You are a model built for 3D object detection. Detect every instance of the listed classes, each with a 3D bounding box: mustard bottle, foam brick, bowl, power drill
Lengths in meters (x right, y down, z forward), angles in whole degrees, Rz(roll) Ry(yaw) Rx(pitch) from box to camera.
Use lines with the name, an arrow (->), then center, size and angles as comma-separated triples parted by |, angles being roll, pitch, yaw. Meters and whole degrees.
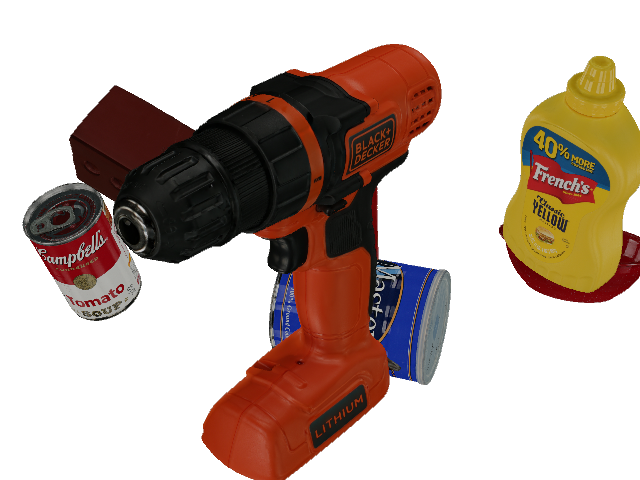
mustard bottle -> 0.194, -0.055, 0.806 | 0.058, 0.192, 0.096 | -30, 52, -29
foam brick -> -0.117, -0.054, 0.700 | 0.078, 0.051, 0.053 | 30, -26, 10
bowl -> 0.262, 0.023, 1.103 | 0.162, 0.055, 0.162 | 5, 17, -2
power drill -> -0.015, 0.018, 0.482 | 0.057, 0.188, 0.184 | 28, 40, 31

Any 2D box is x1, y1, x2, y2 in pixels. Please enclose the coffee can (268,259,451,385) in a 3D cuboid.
coffee can -> 0.037, 0.065, 0.954 | 0.140, 0.103, 0.102 | 10, 3, 16

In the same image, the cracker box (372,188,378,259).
cracker box -> 0.008, -0.077, 1.166 | 0.072, 0.164, 0.214 | -5, 18, -8

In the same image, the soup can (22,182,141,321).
soup can -> -0.198, 0.011, 0.897 | 0.069, 0.068, 0.102 | 0, -42, 16
